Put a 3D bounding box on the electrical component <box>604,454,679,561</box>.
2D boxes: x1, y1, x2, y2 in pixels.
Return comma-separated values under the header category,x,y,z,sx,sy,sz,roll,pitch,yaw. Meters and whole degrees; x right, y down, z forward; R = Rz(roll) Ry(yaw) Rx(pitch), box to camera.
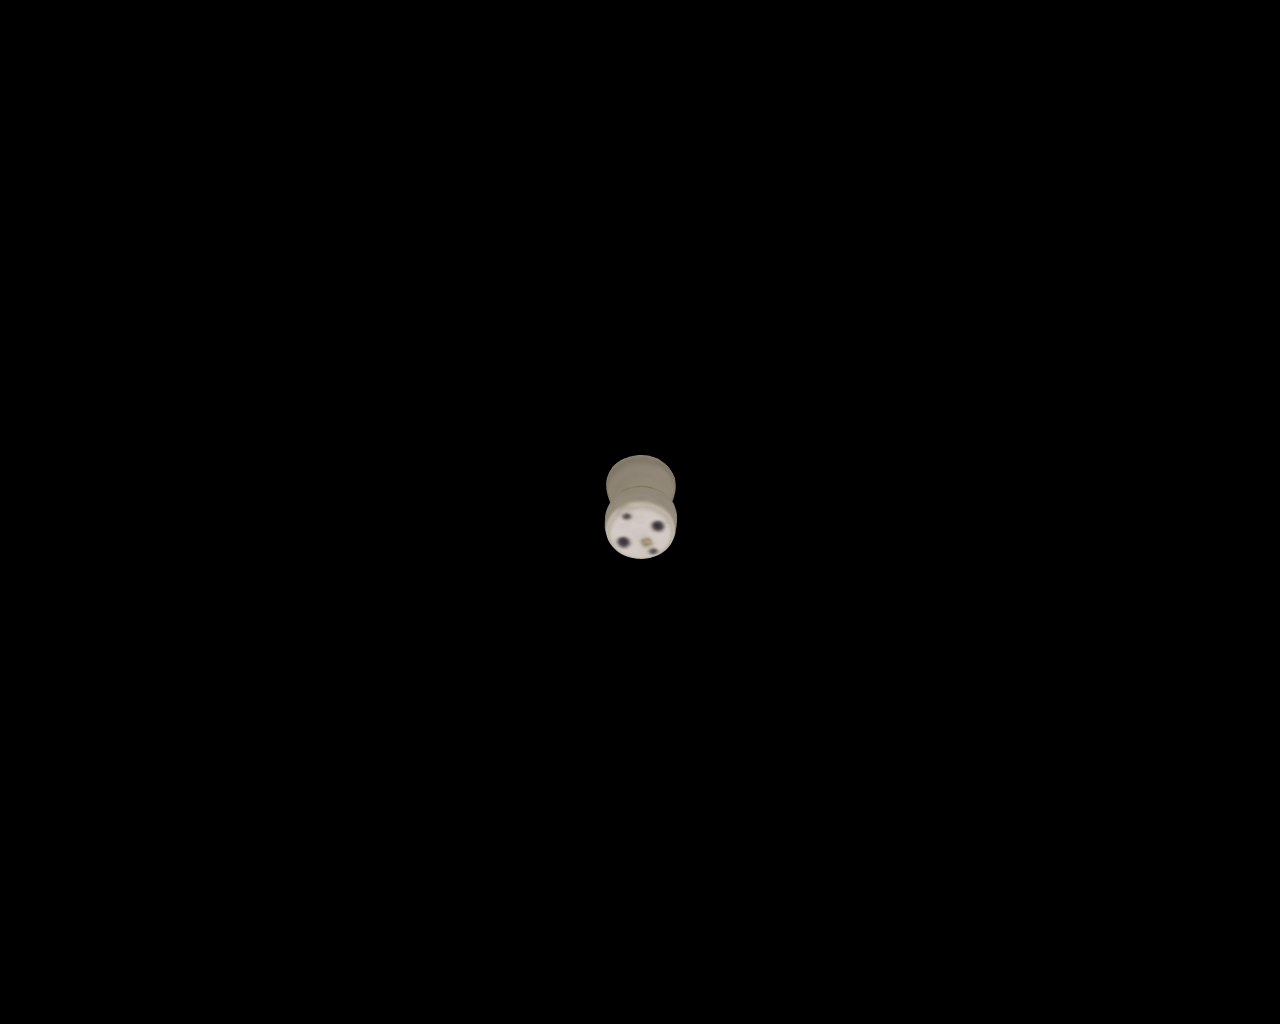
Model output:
category,x,y,z,sx,sy,sz,roll,pitch,yaw
electrical component,0.001,-0.003,0.650,0.045,0.044,0.055,0,34,0
